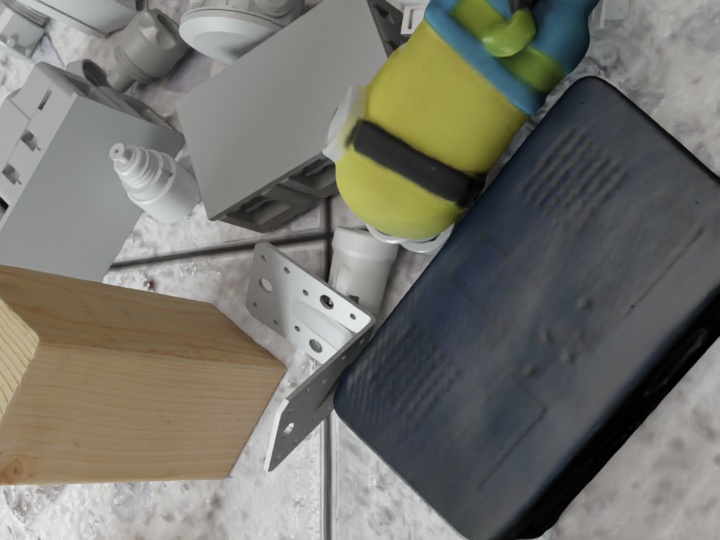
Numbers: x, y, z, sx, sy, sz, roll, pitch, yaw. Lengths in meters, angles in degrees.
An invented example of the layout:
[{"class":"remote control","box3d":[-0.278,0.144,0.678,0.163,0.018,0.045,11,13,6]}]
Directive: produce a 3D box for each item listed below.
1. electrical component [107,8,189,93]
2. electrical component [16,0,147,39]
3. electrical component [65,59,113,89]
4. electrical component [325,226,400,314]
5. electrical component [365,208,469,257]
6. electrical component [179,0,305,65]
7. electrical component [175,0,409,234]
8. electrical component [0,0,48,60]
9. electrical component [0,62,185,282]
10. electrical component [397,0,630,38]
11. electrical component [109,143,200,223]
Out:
[{"class":"electrical component","box3d":[-0.157,-0.155,0.776,0.062,0.043,0.043,-42,63,21]},{"class":"electrical component","box3d":[-0.212,-0.242,0.787,0.056,0.109,0.108,-14,74,27]},{"class":"electrical component","box3d":[-0.215,-0.125,0.800,0.055,0.066,0.048,-29,101,16]},{"class":"electrical component","box3d":[0.000,0.000,0.653,0.040,0.040,0.046,16,96,33]},{"class":"electrical component","box3d":[0.034,-0.033,0.627,0.045,0.055,0.045,-6,78,31]},{"class":"electrical component","box3d":[-0.075,-0.167,0.706,0.080,0.080,0.051,3,78,32]},{"class":"electrical component","box3d":[-0.032,-0.097,0.676,0.150,0.062,0.089,-28,68,25]},{"class":"electrical component","box3d":[-0.269,-0.202,0.854,0.048,0.048,0.062,39,96,31]},{"class":"electrical component","box3d":[-0.221,-0.043,0.759,0.060,0.105,0.186,40,103,31]},{"class":"electrical component","box3d":[0.089,-0.169,0.613,0.121,0.063,0.078,6,84,33]},{"class":"electrical component","box3d":[-0.143,-0.062,0.734,0.040,0.078,0.040,-11,63,22]}]
